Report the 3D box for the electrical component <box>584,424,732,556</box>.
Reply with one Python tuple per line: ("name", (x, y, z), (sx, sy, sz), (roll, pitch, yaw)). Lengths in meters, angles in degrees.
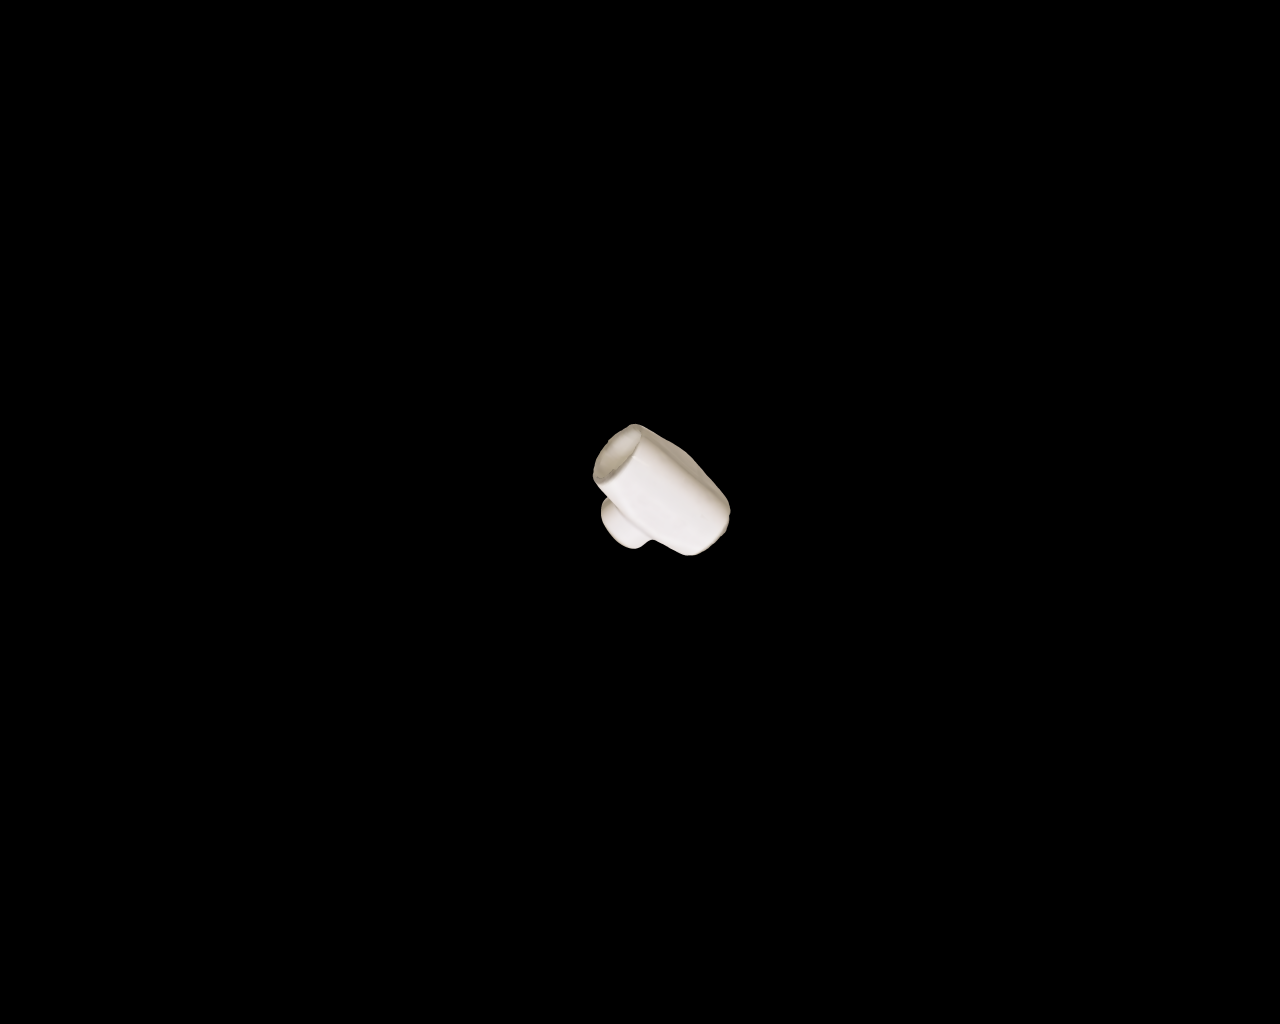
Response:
("electrical component", (0.001, -0.003, 0.650), (0.079, 0.044, 0.077), (-39, -62, 25))
